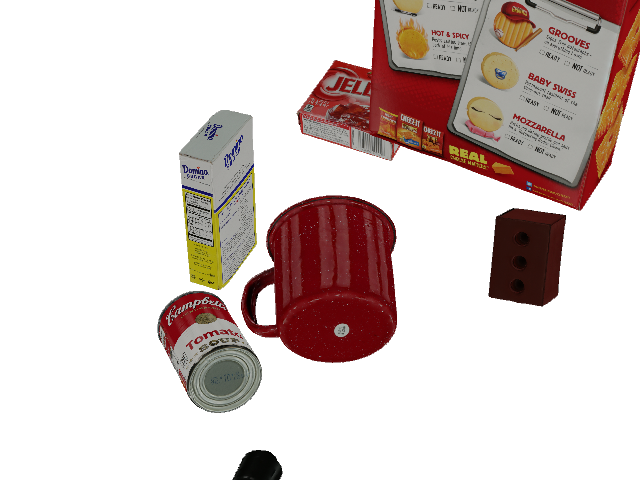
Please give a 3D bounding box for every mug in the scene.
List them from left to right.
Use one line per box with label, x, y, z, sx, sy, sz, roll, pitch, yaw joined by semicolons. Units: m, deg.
mug;-0.002;0.033;0.736;0.117;0.081;0.093;-17;-43;15

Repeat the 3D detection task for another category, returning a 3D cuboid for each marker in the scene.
marker;-0.041;0.121;0.420;0.020;0.020;0.121;0;23;18

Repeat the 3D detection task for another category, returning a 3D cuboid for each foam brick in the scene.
foam brick;0.187;0.014;0.966;0.053;0.078;0.051;9;16;26

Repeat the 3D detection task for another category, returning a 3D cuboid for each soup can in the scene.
soup can;-0.099;0.097;0.938;0.068;0.068;0.102;0;24;-24

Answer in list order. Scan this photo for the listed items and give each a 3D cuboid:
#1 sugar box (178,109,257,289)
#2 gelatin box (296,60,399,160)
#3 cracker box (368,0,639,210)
sugar box;-0.107;-0.042;1.136;0.048;0.176;0.093;14;42;19
gelatin box;0.036;-0.113;0.909;0.089;0.073;0.030;19;-36;20
cracker box;0.120;-0.142;0.683;0.164;0.214;0.072;23;47;22
